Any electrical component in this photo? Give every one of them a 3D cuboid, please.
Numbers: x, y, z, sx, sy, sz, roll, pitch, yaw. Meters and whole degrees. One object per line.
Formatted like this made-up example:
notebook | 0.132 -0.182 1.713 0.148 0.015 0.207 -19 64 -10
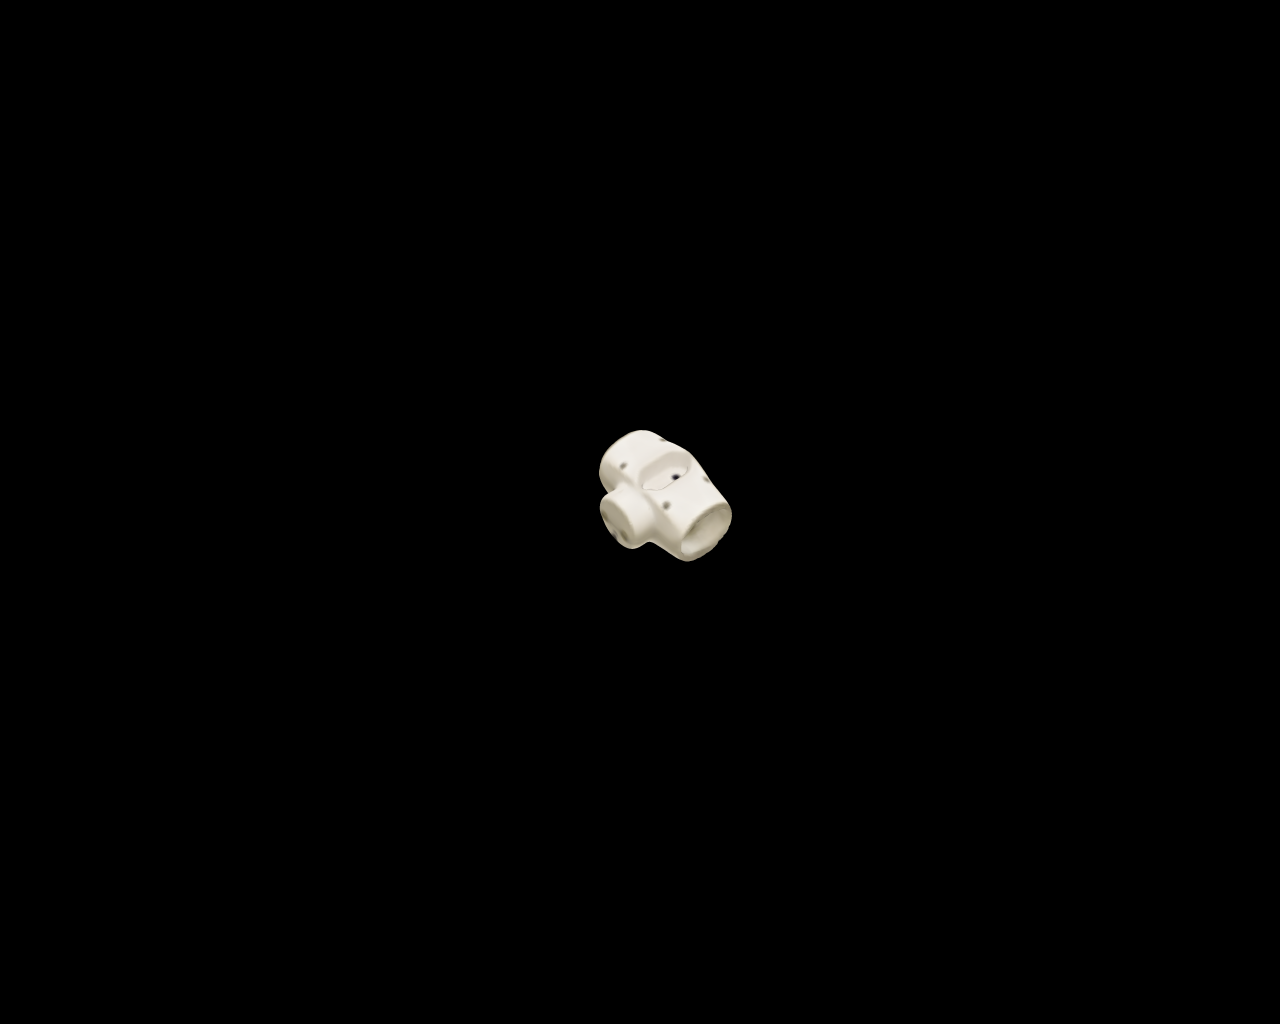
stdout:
electrical component | 0.001 -0.003 0.650 0.079 0.077 0.043 -32 -32 -22
